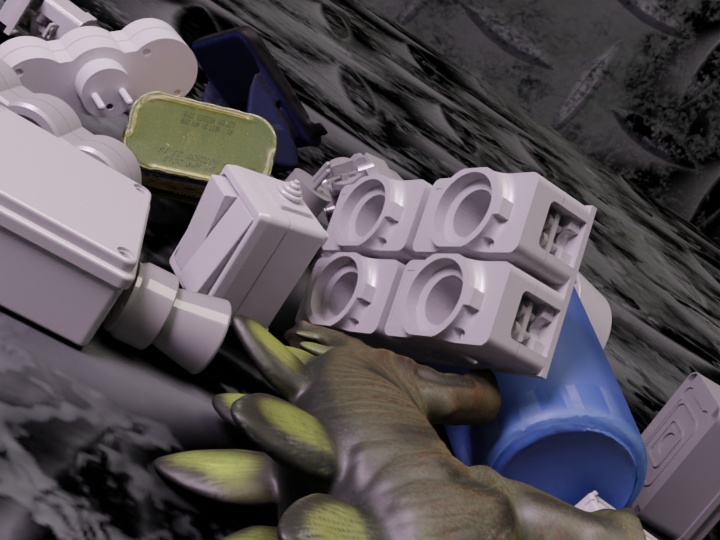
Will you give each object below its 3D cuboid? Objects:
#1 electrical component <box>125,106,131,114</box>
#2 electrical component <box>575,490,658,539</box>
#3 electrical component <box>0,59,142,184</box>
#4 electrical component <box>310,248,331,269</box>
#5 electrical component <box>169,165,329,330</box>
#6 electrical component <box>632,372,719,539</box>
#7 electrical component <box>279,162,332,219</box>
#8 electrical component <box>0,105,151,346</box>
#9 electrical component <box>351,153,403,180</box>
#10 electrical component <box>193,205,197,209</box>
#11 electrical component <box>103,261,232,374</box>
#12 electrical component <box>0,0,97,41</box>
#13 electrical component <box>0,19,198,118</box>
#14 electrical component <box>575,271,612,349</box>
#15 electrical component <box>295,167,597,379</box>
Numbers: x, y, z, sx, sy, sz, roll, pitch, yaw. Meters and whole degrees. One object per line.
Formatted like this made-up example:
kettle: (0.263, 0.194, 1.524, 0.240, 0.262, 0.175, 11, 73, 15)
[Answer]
electrical component: (-0.183, -0.156, 0.899, 0.048, 0.048, 0.062, 29, 13, -22)
electrical component: (0.154, 0.188, 0.629, 0.096, 0.061, 0.061, 37, 18, -22)
electrical component: (-0.197, -0.083, 0.668, 0.138, 0.052, 0.073, 35, 18, -4)
electrical component: (0.000, 0.000, 0.839, 0.055, 0.048, 0.066, 12, 28, -37)
electrical component: (-0.070, -0.019, 0.669, 0.061, 0.096, 0.061, 16, 26, -40)
electrical component: (0.260, 0.148, 0.836, 0.057, 0.113, 0.078, 30, 18, -10)
electrical component: (-0.048, -0.050, 0.819, 0.043, 0.079, 0.077, 38, 16, -15)
electrical component: (-0.172, -0.027, 0.565, 0.109, 0.056, 0.108, 30, 18, -18)
electrical component: (0.022, -0.059, 1.004, 0.062, 0.061, 0.096, 19, 24, -42)
electrical component: (-0.102, -0.055, 0.791, 0.062, 0.048, 0.048, 54, 23, 24)
electrical component: (-0.104, 0.025, 0.579, 0.055, 0.045, 0.045, 28, 19, -23)
electrical component: (-0.258, -0.209, 0.897, 0.064, 0.042, 0.081, 37, 18, -7)
electrical component: (-0.177, -0.128, 0.736, 0.138, 0.052, 0.073, -15, 40, -23)
electrical component: (0.166, 0.052, 0.923, 0.060, 0.108, 0.108, 34, 17, -27)
electrical component: (0.043, -0.001, 0.671, 0.060, 0.105, 0.186, 28, -16, -34)
